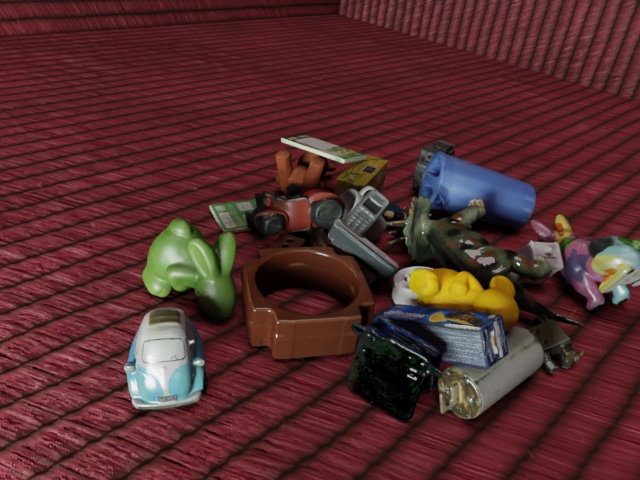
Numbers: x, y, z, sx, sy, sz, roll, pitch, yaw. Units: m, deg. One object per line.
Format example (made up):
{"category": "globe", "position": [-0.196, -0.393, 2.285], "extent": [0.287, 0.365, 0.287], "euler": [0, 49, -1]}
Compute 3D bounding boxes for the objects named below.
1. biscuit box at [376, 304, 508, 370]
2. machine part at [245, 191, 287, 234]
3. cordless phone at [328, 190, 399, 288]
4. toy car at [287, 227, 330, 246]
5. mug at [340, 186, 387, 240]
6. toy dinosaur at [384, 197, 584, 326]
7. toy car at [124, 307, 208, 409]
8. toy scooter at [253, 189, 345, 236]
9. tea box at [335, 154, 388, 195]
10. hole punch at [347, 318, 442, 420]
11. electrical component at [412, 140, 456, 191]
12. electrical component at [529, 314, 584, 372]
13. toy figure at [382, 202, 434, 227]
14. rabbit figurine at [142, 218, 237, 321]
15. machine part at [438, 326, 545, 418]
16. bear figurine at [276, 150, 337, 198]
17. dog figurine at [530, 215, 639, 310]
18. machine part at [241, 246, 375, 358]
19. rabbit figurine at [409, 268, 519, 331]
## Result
{"category": "biscuit box", "position": [0.174, 0.139, 0.803], "extent": [0.059, 0.062, 0.203], "euler": [-19, 11, -38]}
{"category": "machine part", "position": [-0.115, -0.063, 1.145], "extent": [0.084, 0.039, 0.139], "euler": [23, 34, 5]}
{"category": "cordless phone", "position": [0.105, -0.010, 1.023], "extent": [0.147, 0.088, 0.184], "euler": [38, 50, 5]}
{"category": "toy car", "position": [-0.002, -0.003, 1.085], "extent": [0.089, 0.053, 0.202], "euler": [-4, 32, -23]}
{"category": "mug", "position": [0.093, -0.055, 1.124], "extent": [0.107, 0.109, 0.081], "euler": [34, 8, -30]}
{"category": "toy dinosaur", "position": [0.284, 0.035, 1.010], "extent": [0.192, 0.131, 0.405], "euler": [-14, 39, -26]}
{"category": "toy car", "position": [-0.213, 0.149, 0.755], "extent": [0.109, 0.102, 0.162], "euler": [0, 35, -13]}
{"category": "toy scooter", "position": [-0.049, -0.064, 1.068], "extent": [0.184, 0.075, 0.135], "euler": [-12, 26, -16]}
{"category": "tea box", "position": [0.095, -0.124, 1.251], "extent": [0.068, 0.098, 0.169], "euler": [19, 32, 18]}
{"category": "hole punch", "position": [0.114, 0.174, 0.775], "extent": [0.142, 0.115, 0.092], "euler": [27, 30, 28]}
{"category": "electrical component", "position": [0.285, -0.182, 1.364], "extent": [0.058, 0.114, 0.134], "euler": [24, 34, 29]}
{"category": "electrical component", "position": [0.386, 0.172, 0.896], "extent": [0.078, 0.045, 0.102], "euler": [-29, 36, -3]}
{"category": "toy figure", "position": [0.176, -0.054, 1.195], "extent": [0.154, 0.057, 0.064], "euler": [9, 37, -6]}
{"category": "rabbit figurine", "position": [-0.191, 0.050, 0.895], "extent": [0.170, 0.159, 0.121], "euler": [43, 35, 22]}
{"category": "machine part", "position": [0.258, 0.194, 0.801], "extent": [0.243, 0.079, 0.079], "euler": [-20, 41, -37]}
{"category": "bear figurine", "position": [-0.027, -0.179, 1.289], "extent": [0.120, 0.131, 0.196], "euler": [17, 39, 11]}
{"category": "dog figurine", "position": [0.515, 0.018, 1.047], "extent": [0.108, 0.191, 0.219], "euler": [-14, 53, -19]}
{"category": "machine part", "position": [-0.025, 0.098, 0.888], "extent": [0.201, 0.087, 0.202], "euler": [-2, 32, -15]}
{"category": "rabbit figurine", "position": [0.248, 0.111, 0.865], "extent": [0.162, 0.121, 0.173], "euler": [2, 1, -31]}
